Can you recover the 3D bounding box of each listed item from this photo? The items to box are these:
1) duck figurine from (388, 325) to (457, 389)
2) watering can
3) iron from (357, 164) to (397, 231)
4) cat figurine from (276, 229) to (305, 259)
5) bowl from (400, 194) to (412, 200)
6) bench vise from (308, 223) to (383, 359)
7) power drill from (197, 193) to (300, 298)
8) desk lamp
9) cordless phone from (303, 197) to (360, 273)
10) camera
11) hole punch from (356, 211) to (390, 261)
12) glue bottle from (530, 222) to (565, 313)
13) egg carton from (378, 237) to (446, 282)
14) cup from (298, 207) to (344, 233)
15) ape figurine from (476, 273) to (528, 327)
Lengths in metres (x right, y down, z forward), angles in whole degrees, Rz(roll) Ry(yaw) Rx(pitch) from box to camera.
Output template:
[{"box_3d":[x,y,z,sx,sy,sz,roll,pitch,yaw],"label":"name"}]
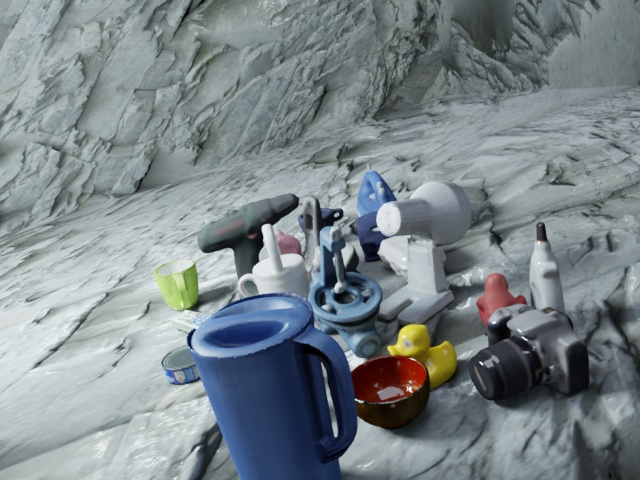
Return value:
[{"box_3d":[0.144,0.161,0.823,0.105,0.086,0.077,-17,19,-11],"label":"duck figurine"},{"box_3d":[-0.068,0.059,1.087,0.173,0.194,0.100,-21,20,-21],"label":"watering can"},{"box_3d":[0.158,-0.112,1.514,0.118,0.141,0.258,-13,19,-1],"label":"iron"},{"box_3d":[-0.071,0.025,1.307,0.067,0.118,0.127,-12,19,2],"label":"cat figurine"},{"box_3d":[0.272,-0.066,1.411,0.167,0.075,0.167,-11,19,4],"label":"bowl"},{"box_3d":[0.015,0.072,0.957,0.122,0.220,0.206,-26,23,-33],"label":"bench vise"},{"box_3d":[-0.136,0.019,1.224,0.229,0.209,0.075,-13,19,1],"label":"power drill"},{"box_3d":[0.180,0.014,1.023,0.204,0.214,0.117,-28,24,-38],"label":"desk lamp"},{"box_3d":[0.011,0.004,1.207,0.094,0.185,0.147,-24,22,-30],"label":"cordless phone"},{"box_3d":[0.261,0.146,0.766,0.137,0.101,0.143,-18,19,-15],"label":"camera"},{"box_3d":[0.142,-0.012,1.316,0.108,0.091,0.101,-11,19,4],"label":"hole punch"},{"box_3d":[0.340,0.055,0.864,0.037,0.173,0.078,-11,19,5],"label":"glue bottle"},{"box_3d":[0.191,0.032,1.189,0.107,0.069,0.150,-18,19,-15],"label":"egg carton"},{"box_3d":[0.009,-0.028,1.441,0.118,0.095,0.091,-16,19,-10],"label":"cup"},{"box_3d":[0.286,0.095,0.912,0.077,0.092,0.076,2,24,37],"label":"ape figurine"}]
